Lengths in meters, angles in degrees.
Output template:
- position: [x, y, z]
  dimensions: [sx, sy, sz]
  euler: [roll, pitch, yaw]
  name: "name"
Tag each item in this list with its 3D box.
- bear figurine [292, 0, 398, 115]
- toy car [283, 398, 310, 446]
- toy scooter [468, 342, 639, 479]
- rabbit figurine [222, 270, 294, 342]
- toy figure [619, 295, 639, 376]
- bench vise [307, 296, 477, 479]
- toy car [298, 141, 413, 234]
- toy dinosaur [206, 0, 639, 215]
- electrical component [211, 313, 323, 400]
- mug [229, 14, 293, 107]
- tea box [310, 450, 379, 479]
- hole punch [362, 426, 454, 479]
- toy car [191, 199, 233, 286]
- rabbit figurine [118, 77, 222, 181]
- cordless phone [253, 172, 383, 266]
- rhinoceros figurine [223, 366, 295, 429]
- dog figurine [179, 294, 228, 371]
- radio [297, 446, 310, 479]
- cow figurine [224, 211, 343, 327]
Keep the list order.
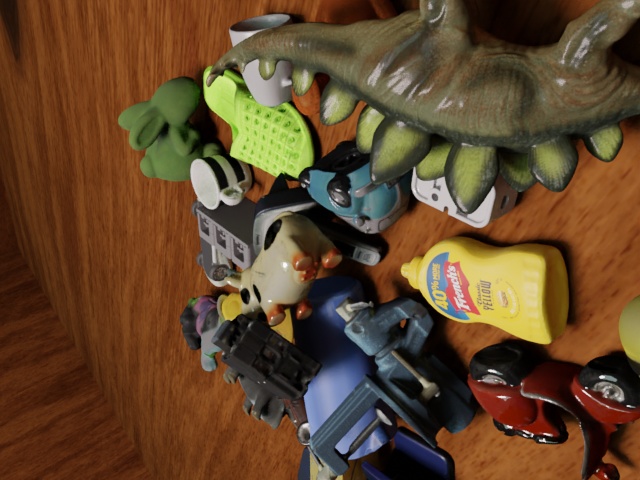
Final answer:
- position: [0.030, -0.241, 0.547]
  dimensions: [0.120, 0.132, 0.195]
  euler: [0, 118, 18]
  name: "bear figurine"
- position: [-0.035, 0.279, 0.926]
  dimensions: [0.053, 0.089, 0.202]
  euler: [-42, 53, 10]
  name: "toy car"
- position: [0.244, 0.181, 0.557]
  dimensions: [0.184, 0.075, 0.135]
  euler: [-5, 107, 48]
  name: "toy scooter"
- position: [-0.091, 0.111, 0.920]
  dimensions: [0.173, 0.122, 0.162]
  euler: [-110, 3, -46]
  name: "rabbit figurine"
- position: [0.305, 0.123, 0.430]
  dimensions: [0.082, 0.089, 0.180]
  euler: [-14, 96, 46]
  name: "toy figure"
- position: [0.068, 0.192, 0.665]
  dimensions: [0.223, 0.240, 0.129]
  euler: [45, 174, -12]
  name: "bench vise"
- position: [0.051, -0.058, 0.644]
  dimensions: [0.162, 0.109, 0.102]
  euler: [12, 136, 59]
  name: "toy car"
- position: [0.098, -0.137, 0.444]
  dimensions: [0.472, 0.105, 0.198]
  euler: [23, 114, 24]
  name: "toy dinosaur"
- position: [-0.077, 0.152, 0.702]
  dimensions: [0.134, 0.058, 0.115]
  euler: [35, 156, -4]
  name: "electrical component"
- position: [-0.059, -0.232, 0.708]
  dimensions: [0.110, 0.081, 0.107]
  euler: [24, 139, 37]
  name: "mug"
- position: [0.040, 0.387, 0.837]
  dimensions: [0.068, 0.098, 0.169]
  euler: [1, 96, 42]
  name: "tea box"
- position: [0.132, 0.361, 0.793]
  dimensions: [0.142, 0.092, 0.115]
  euler: [12, 123, 44]
  name: "hole punch"
- position: [-0.206, -0.001, 1.044]
  dimensions: [0.074, 0.056, 0.201]
  euler: [37, 135, 44]
  name: "toy car"
- position: [-0.256, -0.196, 0.914]
  dimensions: [0.121, 0.159, 0.170]
  euler: [49, 140, 38]
  name: "rabbit figurine"
- position: [-0.002, -0.002, 0.767]
  dimensions: [0.184, 0.089, 0.146]
  euler: [26, 152, 7]
  name: "cordless phone"
- position: [-0.098, 0.286, 1.021]
  dimensions: [0.190, 0.112, 0.073]
  euler: [50, 153, -2]
  name: "rhinoceros figurine"
- position: [-0.194, 0.146, 1.074]
  dimensions: [0.192, 0.108, 0.219]
  euler: [50, 138, 25]
  name: "dog figurine"
- position: [0.059, 0.468, 0.962]
  dimensions: [0.230, 0.073, 0.131]
  euler: [44, 140, 30]
  name: "radio"
- position: [-0.059, 0.045, 0.702]
  dimensions: [0.127, 0.085, 0.194]
  euler: [58, 137, 34]
  name: "cow figurine"
